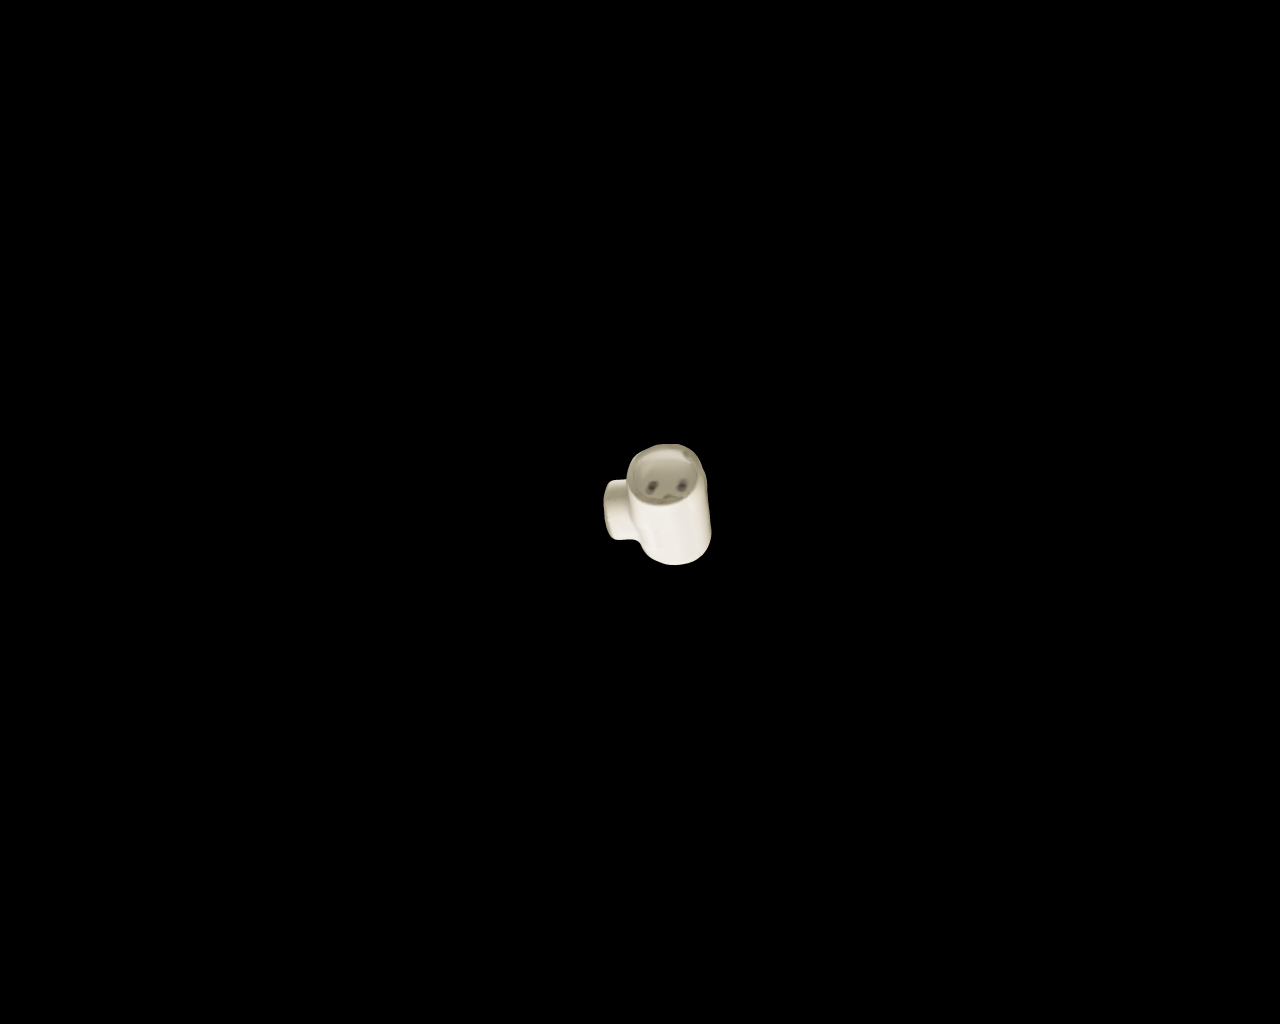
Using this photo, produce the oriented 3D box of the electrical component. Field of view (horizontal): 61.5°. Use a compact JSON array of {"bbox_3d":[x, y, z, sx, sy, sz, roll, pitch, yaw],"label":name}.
[{"bbox_3d":[0.001,-0.003,0.650,0.079,0.043,0.077,-4,-29,7],"label":"electrical component"}]
